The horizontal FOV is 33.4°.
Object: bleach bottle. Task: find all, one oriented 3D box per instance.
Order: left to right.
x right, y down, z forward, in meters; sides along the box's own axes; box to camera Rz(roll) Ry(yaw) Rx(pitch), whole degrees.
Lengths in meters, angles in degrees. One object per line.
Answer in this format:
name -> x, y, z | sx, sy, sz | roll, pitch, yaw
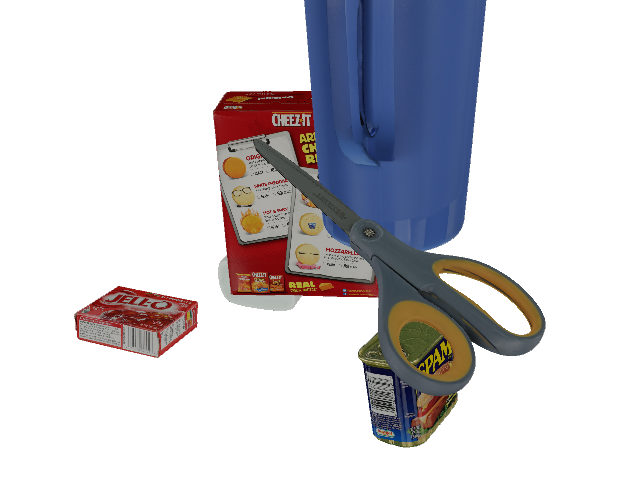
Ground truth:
bleach bottle -> -0.030, -0.009, 1.338 | 0.103, 0.068, 0.250 | 8, 34, 19

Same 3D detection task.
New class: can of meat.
can of meat -> 0.081, 0.121, 0.941 | 0.058, 0.084, 0.101 | 6, 25, 32

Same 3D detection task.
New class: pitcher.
pitcher -> 0.048, -0.113, 0.754 | 0.149, 0.243, 0.145 | -13, 28, -22

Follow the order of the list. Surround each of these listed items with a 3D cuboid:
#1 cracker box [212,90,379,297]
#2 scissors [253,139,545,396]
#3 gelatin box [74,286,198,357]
cracker box -> -0.018, -0.047, 1.117 | 0.164, 0.214, 0.072 | 1, 28, 7
scissors -> 0.022, 0.014, 0.575 | 0.202, 0.016, 0.096 | 28, 52, 16
gelatin box -> -0.168, 0.072, 0.981 | 0.089, 0.030, 0.073 | 10, 22, 20
